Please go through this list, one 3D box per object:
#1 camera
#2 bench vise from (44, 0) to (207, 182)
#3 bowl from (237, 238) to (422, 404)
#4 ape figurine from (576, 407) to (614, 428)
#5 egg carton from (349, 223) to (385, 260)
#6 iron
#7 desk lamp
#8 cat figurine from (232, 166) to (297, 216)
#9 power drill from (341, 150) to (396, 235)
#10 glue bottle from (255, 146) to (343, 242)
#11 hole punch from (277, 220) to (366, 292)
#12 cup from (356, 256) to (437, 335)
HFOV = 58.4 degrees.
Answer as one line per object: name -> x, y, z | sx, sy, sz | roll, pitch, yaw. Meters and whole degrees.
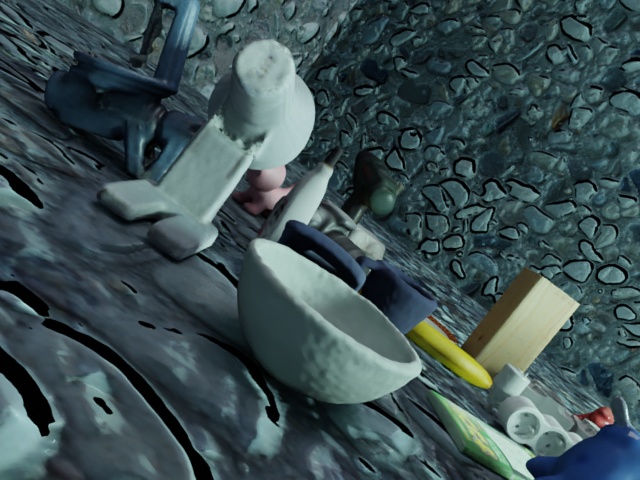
camera -> 0.008, 0.003, 0.842 | 0.136, 0.100, 0.144 | 42, 10, 35
bench vise -> -0.188, -0.191, 0.686 | 0.208, 0.219, 0.121 | 34, 8, -21
bowl -> -0.006, 0.076, 0.455 | 0.167, 0.074, 0.167 | 36, 8, -5
ape figurine -> 0.480, 0.332, 1.010 | 0.077, 0.092, 0.076 | 42, 10, 37
egg carton -> 0.079, 0.006, 1.249 | 0.107, 0.069, 0.150 | 34, 8, -17
iron -> 0.306, 0.262, 0.482 | 0.257, 0.141, 0.119 | 39, 8, 19
desk lamp -> -0.093, -0.100, 0.591 | 0.118, 0.213, 0.203 | 36, 8, -3
cat figurine -> -0.082, -0.096, 0.964 | 0.128, 0.117, 0.067 | 27, 12, -49
power drill -> 0.063, -0.072, 1.121 | 0.076, 0.208, 0.229 | 33, 8, -23
glue bottle -> -0.025, -0.050, 0.742 | 0.037, 0.173, 0.078 | 34, 8, -20
hole punch -> -0.009, 0.034, 0.627 | 0.108, 0.091, 0.101 | 37, 8, 5
cup -> 0.069, 0.079, 0.685 | 0.118, 0.095, 0.091 | 33, 8, -24
